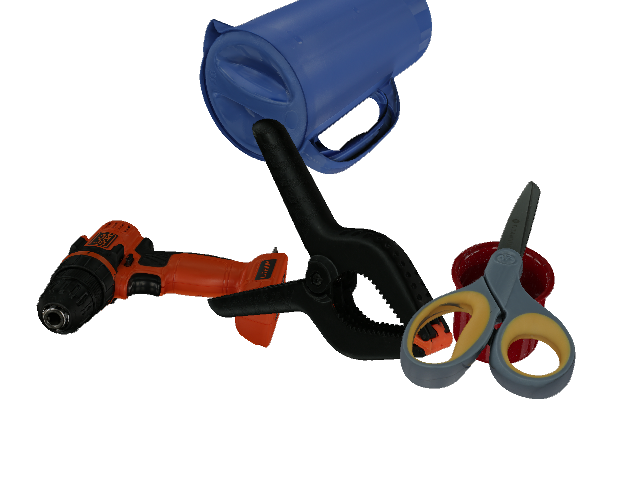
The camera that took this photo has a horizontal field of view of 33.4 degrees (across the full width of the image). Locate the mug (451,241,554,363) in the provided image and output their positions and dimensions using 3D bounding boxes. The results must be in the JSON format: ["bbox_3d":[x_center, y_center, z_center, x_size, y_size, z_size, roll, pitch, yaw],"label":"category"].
[{"bbox_3d":[0.163,0.053,1.003,0.093,0.081,0.117,-11,41,-11],"label":"mug"}]

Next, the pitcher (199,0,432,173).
[{"bbox_3d":[0.012,-0.176,1.065,0.145,0.149,0.242,15,37,37],"label":"pitcher"}]

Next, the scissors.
[{"bbox_3d":[0.117,0.025,0.590,0.096,0.016,0.201,21,40,28],"label":"scissors"}]

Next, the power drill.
[{"bbox_3d":[-0.127,0.040,0.897,0.187,0.057,0.184,11,22,3],"label":"power drill"}]

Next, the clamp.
[{"bbox_3d":[0.006,0.014,0.762,0.210,0.165,0.036,25,25,34],"label":"clamp"}]
